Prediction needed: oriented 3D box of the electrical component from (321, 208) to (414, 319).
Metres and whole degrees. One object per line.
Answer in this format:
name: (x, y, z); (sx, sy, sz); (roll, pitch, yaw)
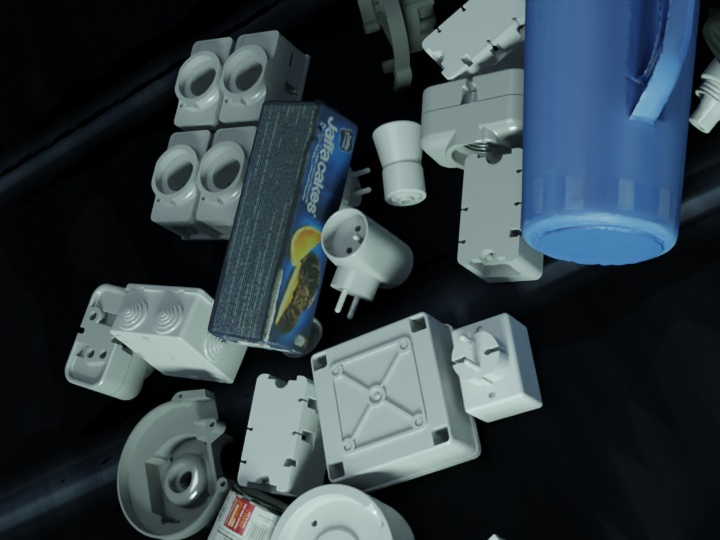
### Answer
electrical component: (0.000, 0.000, 0.866); (0.044, 0.077, 0.079); (15, 80, 35)

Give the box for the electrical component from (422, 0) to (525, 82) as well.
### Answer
electrical component: (0.108, -0.188, 0.887); (0.089, 0.056, 0.050); (-39, 55, 14)

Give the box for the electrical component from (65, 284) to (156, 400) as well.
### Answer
electrical component: (-0.221, 0.068, 0.990); (0.054, 0.059, 0.095); (11, 77, 35)

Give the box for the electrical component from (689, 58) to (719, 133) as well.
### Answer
electrical component: (0.263, -0.128, 0.773); (0.062, 0.043, 0.043); (-52, 53, 6)

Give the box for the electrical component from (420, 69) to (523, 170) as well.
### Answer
electrical component: (0.099, -0.117, 0.866); (0.095, 0.054, 0.059); (-7, 67, 30)

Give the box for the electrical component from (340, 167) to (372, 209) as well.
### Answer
electrical component: (-0.024, -0.068, 0.927); (0.077, 0.047, 0.065); (-15, 64, 27)

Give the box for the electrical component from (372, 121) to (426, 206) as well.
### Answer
electrical component: (0.035, -0.087, 0.903); (0.044, 0.044, 0.065); (-16, 68, 27)

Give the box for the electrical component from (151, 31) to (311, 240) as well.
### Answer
electrical component: (-0.123, -0.126, 1.005); (0.105, 0.060, 0.186); (0, 71, 32)

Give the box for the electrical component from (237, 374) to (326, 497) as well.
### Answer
electrical component: (-0.054, 0.134, 0.860); (0.050, 0.056, 0.089); (0, 71, 32)

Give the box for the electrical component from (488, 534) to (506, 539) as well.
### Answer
electrical component: (0.077, 0.265, 0.720); (0.150, 0.062, 0.089); (-47, 54, 8)

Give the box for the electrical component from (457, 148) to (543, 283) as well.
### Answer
electrical component: (0.112, -0.039, 0.825); (0.050, 0.056, 0.089); (-5, 70, 31)

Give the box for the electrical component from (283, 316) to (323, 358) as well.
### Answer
electrical component: (-0.060, 0.046, 0.911); (0.040, 0.040, 0.046); (-51, 47, 5)

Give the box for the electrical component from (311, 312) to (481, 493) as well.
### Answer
electrical component: (0.026, 0.102, 0.822); (0.109, 0.056, 0.108); (-23, 60, 23)

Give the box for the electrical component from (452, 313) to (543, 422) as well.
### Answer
electrical component: (0.092, 0.067, 0.782); (0.047, 0.077, 0.065); (-21, 62, 25)

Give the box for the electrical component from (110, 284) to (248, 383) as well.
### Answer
electrical component: (-0.154, 0.056, 0.929); (0.100, 0.099, 0.048); (3, 60, 33)

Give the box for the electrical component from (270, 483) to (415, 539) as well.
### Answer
electrical component: (-0.008, 0.217, 0.794); (0.108, 0.060, 0.108); (-12, 65, 28)
